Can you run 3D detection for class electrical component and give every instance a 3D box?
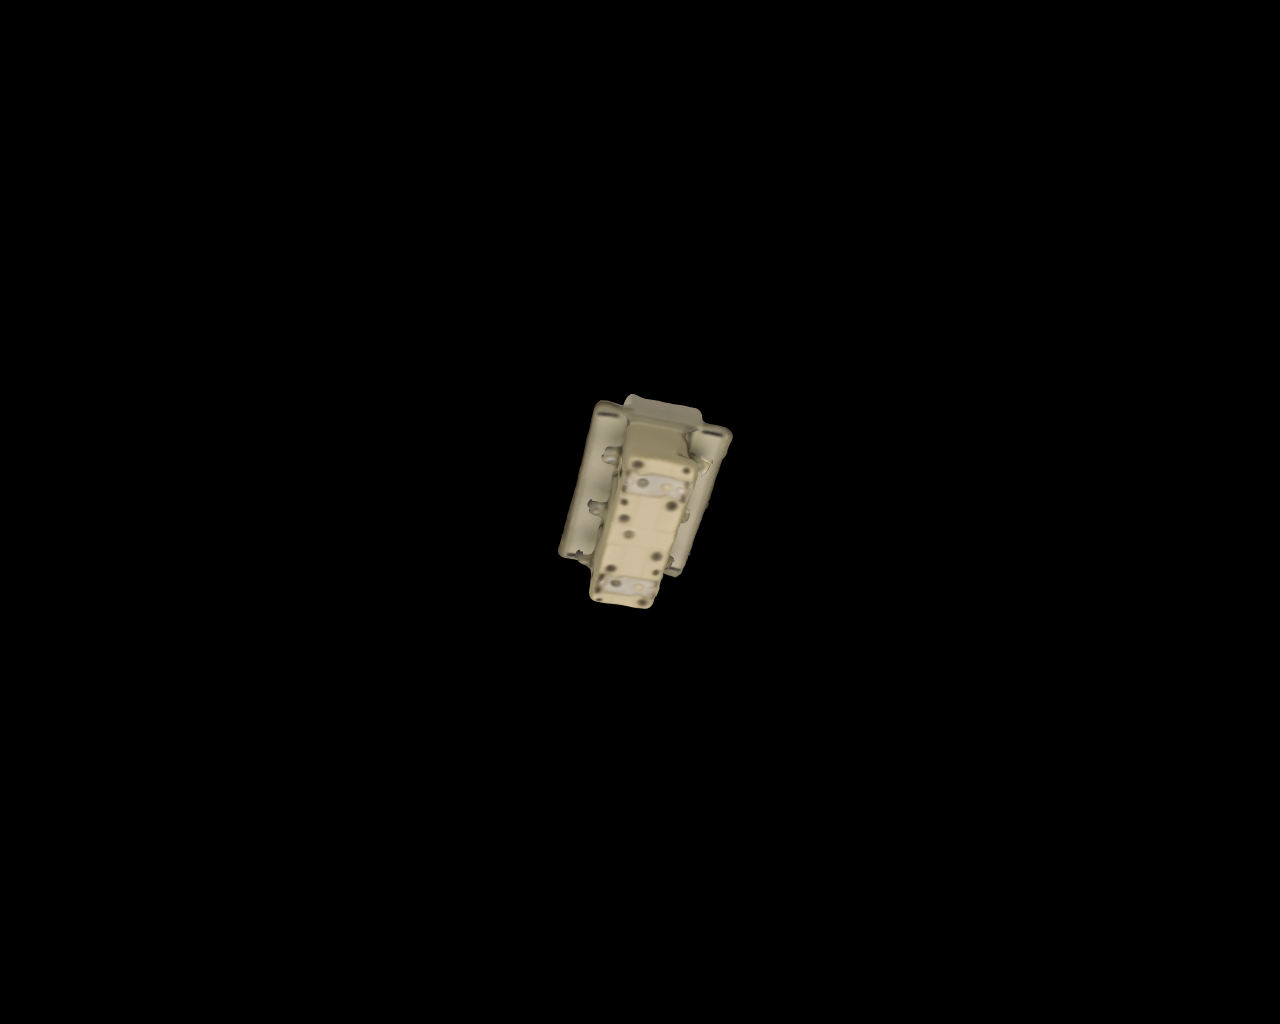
[{"bbox_3d":[0.001,-0.003,0.650,0.079,0.121,0.063,11,40,-9],"label":"electrical component"}]
